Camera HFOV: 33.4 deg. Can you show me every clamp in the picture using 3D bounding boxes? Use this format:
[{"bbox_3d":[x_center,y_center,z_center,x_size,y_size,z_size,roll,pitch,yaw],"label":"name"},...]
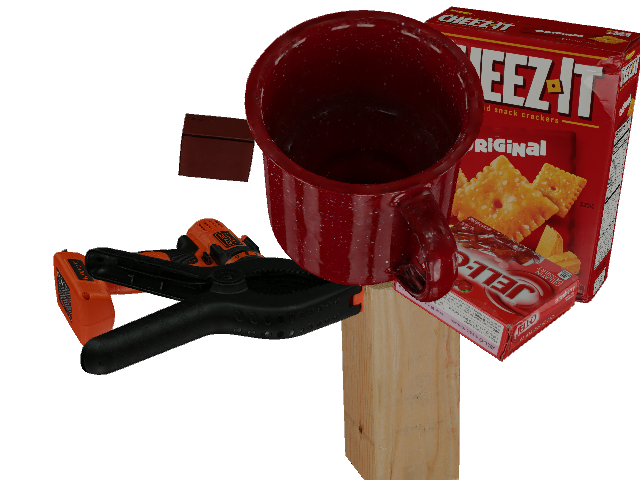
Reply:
[{"bbox_3d":[-0.074,0.038,0.770,0.209,0.036,0.165,-6,25,-16],"label":"clamp"}]

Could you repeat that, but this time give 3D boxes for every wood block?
[{"bbox_3d":[0.076,0.124,1.022,0.090,0.206,0.091,-7,18,-18],"label":"wood block"}]

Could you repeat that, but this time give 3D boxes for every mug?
[{"bbox_3d":[0.023,-0.025,0.439,0.093,0.117,0.081,-25,-30,-15],"label":"mug"}]

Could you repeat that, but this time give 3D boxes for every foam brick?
[{"bbox_3d":[-0.112,-0.100,1.153,0.078,0.051,0.053,6,31,-5],"label":"foam brick"}]

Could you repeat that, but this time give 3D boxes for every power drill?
[{"bbox_3d":[-0.134,0.043,0.963,0.187,0.057,0.185,-10,26,-26],"label":"power drill"}]

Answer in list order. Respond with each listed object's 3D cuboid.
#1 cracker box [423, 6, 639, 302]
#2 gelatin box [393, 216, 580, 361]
[{"bbox_3d":[0.160,-0.069,0.870,0.164,0.214,0.072,14,29,24],"label":"cracker box"},{"bbox_3d":[0.102,0.026,0.658,0.073,0.030,0.089,-28,47,-37],"label":"gelatin box"}]
